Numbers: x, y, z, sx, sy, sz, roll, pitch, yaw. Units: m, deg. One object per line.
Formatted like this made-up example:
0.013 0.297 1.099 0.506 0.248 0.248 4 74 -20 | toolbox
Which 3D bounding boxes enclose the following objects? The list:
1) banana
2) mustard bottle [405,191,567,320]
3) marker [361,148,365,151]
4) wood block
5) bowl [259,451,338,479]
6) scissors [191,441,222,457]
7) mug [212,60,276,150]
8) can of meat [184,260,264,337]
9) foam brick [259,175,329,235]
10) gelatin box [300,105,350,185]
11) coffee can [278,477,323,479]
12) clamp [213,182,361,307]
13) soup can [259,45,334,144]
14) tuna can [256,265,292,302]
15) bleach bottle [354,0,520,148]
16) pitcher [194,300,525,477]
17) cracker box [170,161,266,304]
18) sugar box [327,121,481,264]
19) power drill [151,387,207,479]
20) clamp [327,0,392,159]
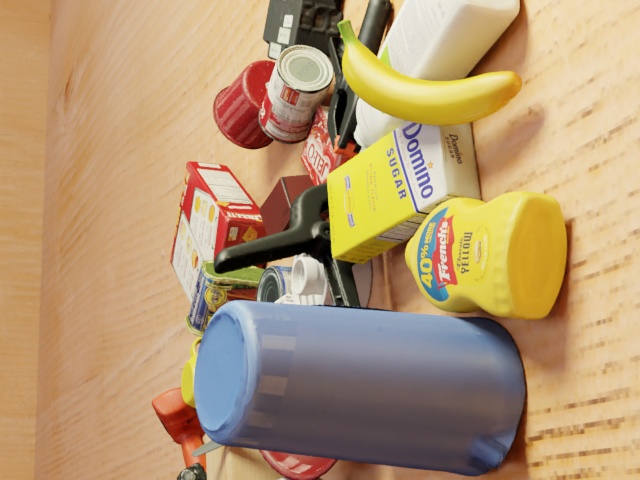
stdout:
0.084 -0.131 0.908 0.198 0.037 0.069 25 136 36 | banana
0.123 0.013 0.876 0.192 0.058 0.096 179 97 -67 | mustard bottle
0.057 -0.058 1.090 0.121 0.020 0.020 -113 36 -47 | marker
-0.076 0.300 1.238 0.090 0.090 0.206 138 131 -59 | wood block
-0.007 0.164 1.099 0.162 0.055 0.162 -1 88 48 | bowl
-0.052 0.211 1.171 0.202 0.016 0.096 -42 56 12 | scissors
-0.071 -0.180 1.339 0.082 0.093 0.117 -38 15 54 | mug
-0.111 0.077 1.349 0.057 0.102 0.084 -124 46 -61 | can of meat
-0.029 -0.034 1.234 0.078 0.051 0.053 -50 53 54 | foam brick
0.011 -0.097 1.188 0.089 0.030 0.073 -115 37 -49 | gelatin box
-0.012 0.322 1.072 0.140 0.102 0.103 -119 40 -52 | coffee can
-0.007 0.001 1.065 0.036 0.164 0.209 -55 11 46 | clamp
-0.028 -0.166 1.225 0.102 0.068 0.068 116 150 -57 | soup can
-0.047 0.073 1.286 0.086 0.033 0.086 -175 90 -66 | tuna can
0.091 -0.168 0.982 0.251 0.068 0.102 128 140 -55 | bleach bottle
0.026 0.109 0.849 0.149 0.242 0.145 -23 61 58 | pitcher
-0.140 0.006 1.467 0.214 0.072 0.164 -130 48 -57 | cracker box
0.072 -0.049 0.990 0.177 0.048 0.093 -34 55 52 | sugar box
-0.164 0.285 1.374 0.184 0.057 0.188 75 173 -52 | power drill
0.040 -0.172 1.120 0.120 0.039 0.171 128 146 -59 | clamp
